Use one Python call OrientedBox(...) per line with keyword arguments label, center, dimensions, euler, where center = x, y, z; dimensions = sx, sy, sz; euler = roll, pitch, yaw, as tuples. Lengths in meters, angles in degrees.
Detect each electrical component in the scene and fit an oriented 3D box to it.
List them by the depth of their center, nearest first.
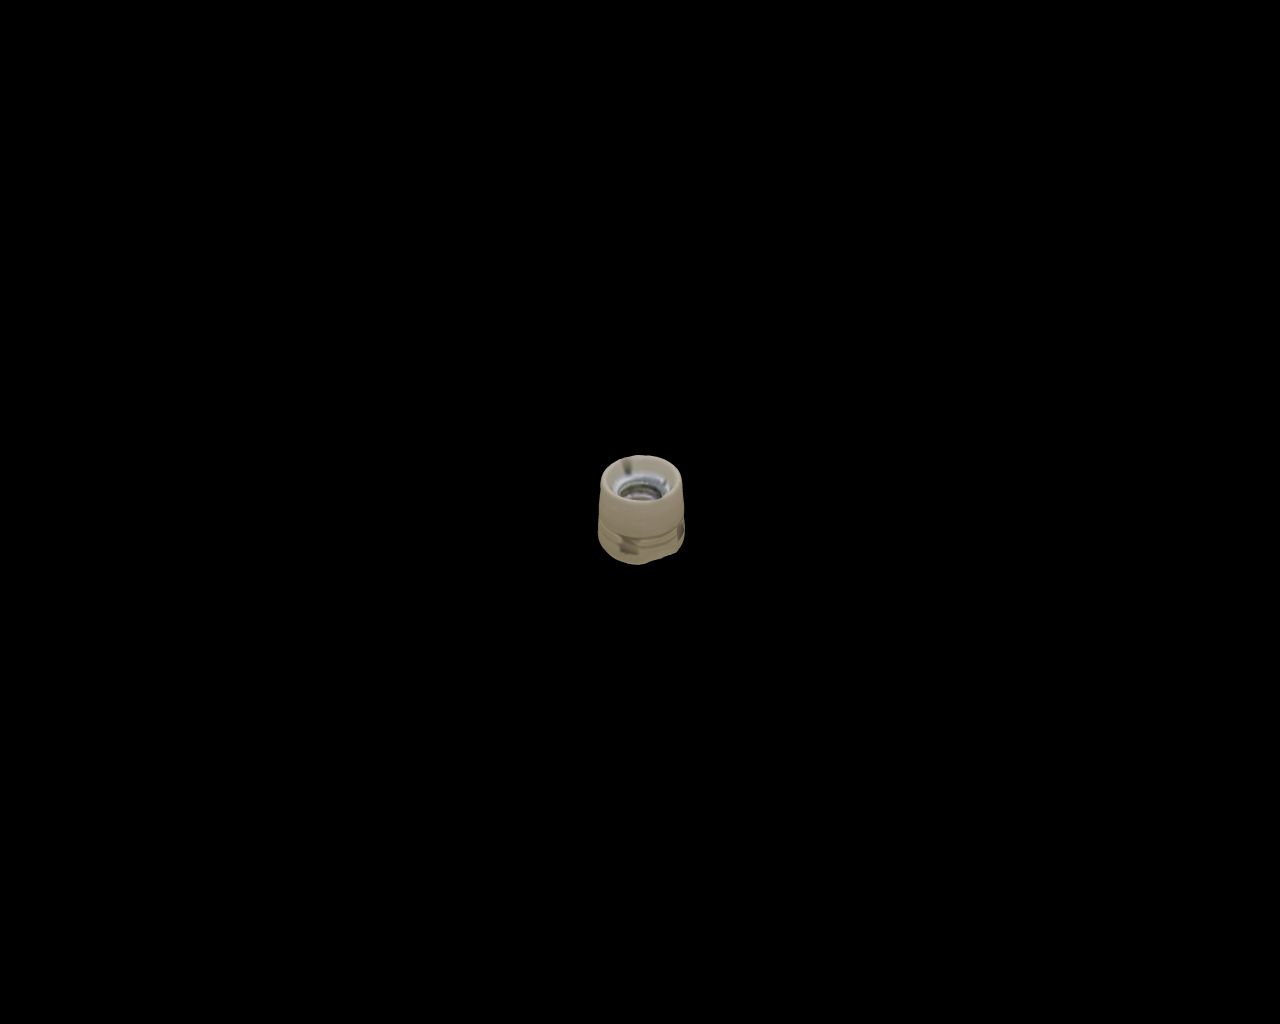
OrientedBox(label="electrical component", center=(0.001, -0.003, 0.650), dimensions=(0.055, 0.047, 0.055), euler=(0, 39, 0))
